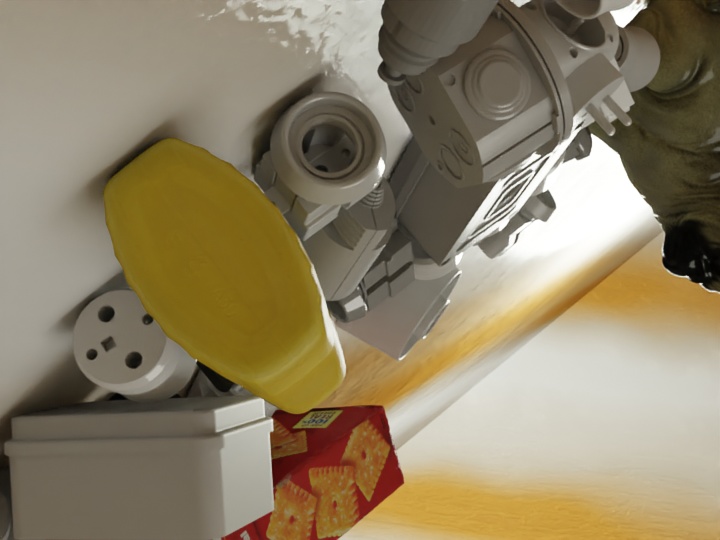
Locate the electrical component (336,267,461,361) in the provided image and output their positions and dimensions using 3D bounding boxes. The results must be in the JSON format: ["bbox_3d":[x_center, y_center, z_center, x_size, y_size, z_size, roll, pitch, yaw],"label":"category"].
[{"bbox_3d":[0.036,0.024,0.880,0.099,0.064,0.099,-53,170,-13],"label":"electrical component"}]

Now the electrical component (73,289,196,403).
[{"bbox_3d":[-0.100,0.034,0.481,0.045,0.045,0.055,-40,168,-6],"label":"electrical component"}]

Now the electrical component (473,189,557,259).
[{"bbox_3d":[0.109,-0.048,0.803,0.057,0.058,0.078,-39,170,23],"label":"electrical component"}]

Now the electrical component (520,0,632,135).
[{"bbox_3d":[0.111,-0.103,0.562,0.077,0.079,0.044,-29,165,-45],"label":"electrical component"}]

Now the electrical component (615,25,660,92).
[{"bbox_3d":[0.165,-0.139,0.696,0.044,0.044,0.065,-46,162,23],"label":"electrical component"}]

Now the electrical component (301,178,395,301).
[{"bbox_3d":[-0.006,-0.022,0.573,0.043,0.043,0.081,-32,165,-37],"label":"electrical component"}]

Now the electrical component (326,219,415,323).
[{"bbox_3d":[0.000,0.000,0.661,0.055,0.048,0.066,-38,151,-17],"label":"electrical component"}]

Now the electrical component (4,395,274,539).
[{"bbox_3d":[-0.105,0.094,0.523,0.113,0.057,0.078,-4,178,18],"label":"electrical component"}]

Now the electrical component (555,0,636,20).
[{"bbox_3d":[0.123,-0.151,0.516,0.077,0.043,0.079,-39,168,-13],"label":"electrical component"}]

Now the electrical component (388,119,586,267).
[{"bbox_3d":[0.068,-0.063,0.625,0.078,0.057,0.113,-34,166,-29],"label":"electrical component"}]

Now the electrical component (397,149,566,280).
[{"bbox_3d":[0.078,-0.046,0.726,0.138,0.052,0.073,-40,168,-4],"label":"electrical component"}]

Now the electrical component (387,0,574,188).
[{"bbox_3d":[0.051,-0.078,0.470,0.051,0.080,0.080,-33,167,-12],"label":"electrical component"}]

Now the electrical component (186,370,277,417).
[{"bbox_3d":[-0.069,0.072,0.714,0.076,0.047,0.083,-35,167,-36],"label":"electrical component"}]

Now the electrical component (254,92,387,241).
[{"bbox_3d":[-0.015,-0.046,0.458,0.066,0.048,0.055,-37,175,-16],"label":"electrical component"}]

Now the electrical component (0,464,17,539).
[{"bbox_3d":[-0.192,0.127,0.529,0.077,0.044,0.079,-34,166,-31],"label":"electrical component"}]

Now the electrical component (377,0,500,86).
[{"bbox_3d":[0.027,-0.100,0.406,0.040,0.040,0.078,-31,165,-39],"label":"electrical component"}]

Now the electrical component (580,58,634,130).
[{"bbox_3d":[0.126,-0.108,0.648,0.055,0.066,0.048,-32,-151,2],"label":"electrical component"}]

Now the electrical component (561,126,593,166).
[{"bbox_3d":[0.130,-0.091,0.759,0.062,0.048,0.048,-24,174,21],"label":"electrical component"}]
